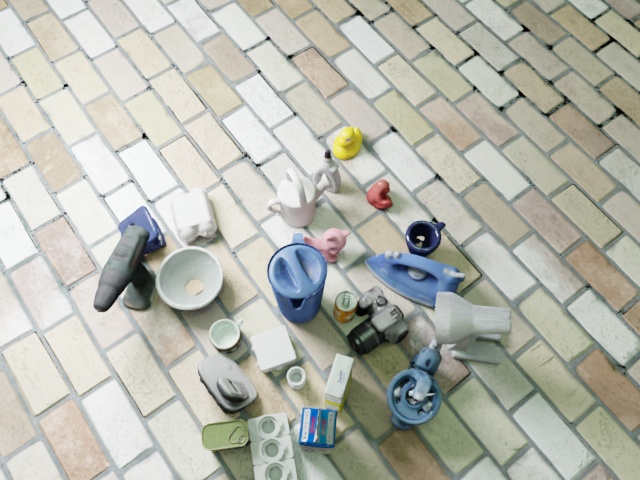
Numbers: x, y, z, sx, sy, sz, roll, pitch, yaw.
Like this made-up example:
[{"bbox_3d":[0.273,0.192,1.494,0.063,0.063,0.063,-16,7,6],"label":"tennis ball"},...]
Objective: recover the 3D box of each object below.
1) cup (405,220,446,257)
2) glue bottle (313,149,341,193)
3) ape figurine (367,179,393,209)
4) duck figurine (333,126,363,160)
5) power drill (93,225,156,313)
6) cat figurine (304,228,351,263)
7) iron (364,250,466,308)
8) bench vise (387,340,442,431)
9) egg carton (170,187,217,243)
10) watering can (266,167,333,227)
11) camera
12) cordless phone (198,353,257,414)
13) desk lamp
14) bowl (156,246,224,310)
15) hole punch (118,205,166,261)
[{"bbox_3d":[0.272,0.000,1.489,0.118,0.095,0.091,-32,70,-15],"label":"cup"},{"bbox_3d":[0.020,-0.190,1.526,0.078,0.173,0.037,24,68,10],"label":"glue bottle"},{"bbox_3d":[0.166,-0.130,1.547,0.076,0.092,0.078,7,66,2],"label":"ape figurine"},{"bbox_3d":[0.080,-0.288,1.619,0.077,0.086,0.105,35,70,14],"label":"duck figurine"},{"bbox_3d":[-0.456,0.092,1.368,0.075,0.208,0.230,10,66,4],"label":"power drill"},{"bbox_3d":[0.013,0.005,1.468,0.127,0.118,0.067,4,66,1],"label":"cat figurine"},{"bbox_3d":[0.236,0.074,1.430,0.258,0.141,0.119,19,67,7],"label":"iron"},{"bbox_3d":[0.216,0.311,1.280,0.121,0.220,0.207,8,66,3],"label":"bench vise"},{"bbox_3d":[-0.337,-0.067,1.519,0.107,0.069,0.150,-17,67,-9],"label":"egg carton"},{"bbox_3d":[-0.054,-0.122,1.482,0.173,0.194,0.100,-42,73,-18],"label":"watering can"},{"bbox_3d":[0.127,0.203,1.392,0.137,0.101,0.143,-33,71,-15],"label":"camera"},{"bbox_3d":[-0.217,0.313,1.288,0.094,0.185,0.147,-40,72,-17],"label":"cordless phone"},{"bbox_3d":[0.350,0.203,1.336,0.203,0.213,0.118,7,66,2],"label":"desk lamp"},{"bbox_3d":[-0.321,0.105,1.439,0.167,0.075,0.167,1,66,-1],"label":"bowl"},{"bbox_3d":[-0.465,-0.018,1.481,0.101,0.091,0.108,-27,69,-13],"label":"hole punch"}]
